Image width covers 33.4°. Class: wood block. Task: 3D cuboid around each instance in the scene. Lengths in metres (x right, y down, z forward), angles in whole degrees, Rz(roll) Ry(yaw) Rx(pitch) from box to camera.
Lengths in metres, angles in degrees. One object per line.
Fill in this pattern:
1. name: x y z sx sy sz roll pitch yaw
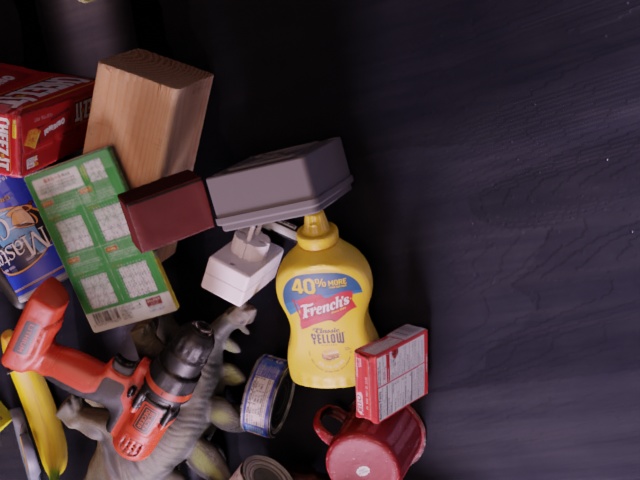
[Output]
1. wood block: -0.186 -0.080 1.096 0.091 0.090 0.206 21 114 12

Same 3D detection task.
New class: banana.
1. banana: -0.334 0.196 1.264 0.037 0.070 0.198 -19 96 -15

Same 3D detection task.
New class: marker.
1. marker: -0.007 0.001 1.094 0.121 0.020 0.020 25 115 11

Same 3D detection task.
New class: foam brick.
1. foam brick: -0.148 -0.029 1.027 0.078 0.053 0.051 -21 109 -14

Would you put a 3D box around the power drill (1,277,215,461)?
1. power drill: -0.215 0.117 1.080 0.187 0.057 0.185 32 115 0

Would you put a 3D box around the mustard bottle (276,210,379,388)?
1. mustard bottle: 0.006 0.056 1.068 0.096 0.058 0.191 -3 117 10

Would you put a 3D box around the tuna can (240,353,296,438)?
1. tuna can: -0.054 0.166 1.132 0.034 0.086 0.086 14 113 14

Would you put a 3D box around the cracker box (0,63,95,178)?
1. cracker box: -0.351 -0.135 1.098 0.214 0.164 0.072 11 114 17

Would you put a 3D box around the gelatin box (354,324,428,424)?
1. gelatin box: 0.072 0.133 1.070 0.030 0.089 0.073 13 114 40

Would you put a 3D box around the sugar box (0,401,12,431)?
1. sugar box: -0.465 0.269 1.323 0.048 0.093 0.176 48 118 0

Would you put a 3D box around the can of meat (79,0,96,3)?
1. can of meat: -0.224 -0.301 1.053 0.084 0.057 0.102 -28 97 24

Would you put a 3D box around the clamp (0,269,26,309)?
1. clamp: -0.425 -0.011 1.223 0.165 0.036 0.210 -10 101 24

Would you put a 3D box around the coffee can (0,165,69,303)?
1. coffee can: -0.315 -0.017 1.160 0.103 0.102 0.140 -26 97 26

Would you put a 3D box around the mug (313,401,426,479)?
1. mug: 0.046 0.212 1.112 0.117 0.081 0.093 33 116 7

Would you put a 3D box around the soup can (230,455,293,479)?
1. soup can: -0.079 0.285 1.129 0.068 0.068 0.102 38 116 5

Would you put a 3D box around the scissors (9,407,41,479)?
1. scissors: -0.345 0.302 1.303 0.016 0.096 0.202 -16 104 -20
